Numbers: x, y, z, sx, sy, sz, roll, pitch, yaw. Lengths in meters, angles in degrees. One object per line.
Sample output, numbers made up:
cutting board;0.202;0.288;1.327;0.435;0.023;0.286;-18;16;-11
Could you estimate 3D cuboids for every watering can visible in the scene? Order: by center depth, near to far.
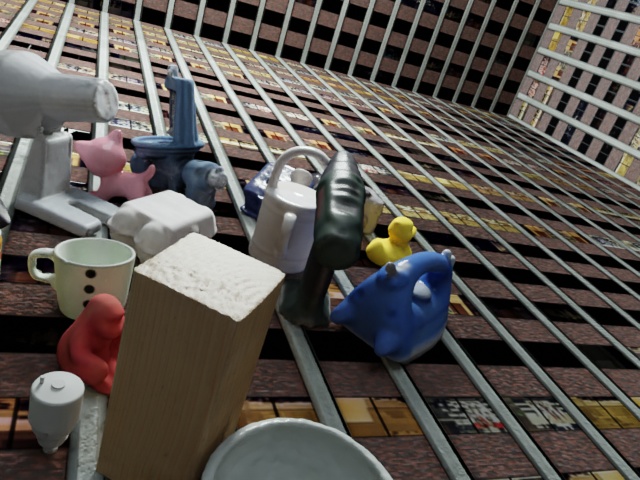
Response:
watering can;-0.042;-0.058;0.892;0.101;0.194;0.172;7;27;-24

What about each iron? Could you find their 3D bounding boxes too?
iron;0.136;0.071;0.815;0.118;0.141;0.259;34;28;29

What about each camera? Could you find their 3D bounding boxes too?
camera;0.034;-0.084;1.111;0.144;0.101;0.136;1;30;-34

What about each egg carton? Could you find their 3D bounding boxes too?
egg carton;-0.224;-0.018;0.830;0.107;0.069;0.151;27;26;17

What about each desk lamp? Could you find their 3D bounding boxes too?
desk lamp;-0.372;-0.144;0.814;0.203;0.213;0.118;23;25;8

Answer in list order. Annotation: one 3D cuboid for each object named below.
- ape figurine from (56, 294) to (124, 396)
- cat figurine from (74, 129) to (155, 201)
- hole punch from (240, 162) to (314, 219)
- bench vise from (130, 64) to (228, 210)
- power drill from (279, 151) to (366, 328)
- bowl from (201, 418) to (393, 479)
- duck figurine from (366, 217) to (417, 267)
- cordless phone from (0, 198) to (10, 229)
ape figurine;-0.220;0.096;0.571;0.076;0.092;0.078;24;25;12
cat figurine;-0.319;-0.112;0.901;0.128;0.118;0.067;19;25;2
hole punch;-0.076;-0.082;1.040;0.108;0.091;0.101;25;25;14
bench vise;-0.220;-0.166;0.958;0.207;0.220;0.122;24;25;12
power drill;0.007;0.003;0.784;0.076;0.208;0.229;15;25;-8
bowl;-0.018;0.229;0.460;0.167;0.075;0.167;15;25;-7
duck figurine;0.134;-0.001;1.028;0.105;0.086;0.077;-8;36;-44
cordless phone;-0.451;-0.114;0.730;0.094;0.185;0.147;-7;35;-43
